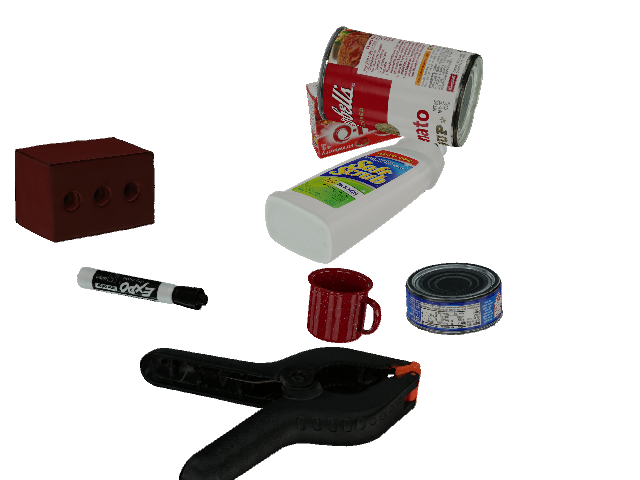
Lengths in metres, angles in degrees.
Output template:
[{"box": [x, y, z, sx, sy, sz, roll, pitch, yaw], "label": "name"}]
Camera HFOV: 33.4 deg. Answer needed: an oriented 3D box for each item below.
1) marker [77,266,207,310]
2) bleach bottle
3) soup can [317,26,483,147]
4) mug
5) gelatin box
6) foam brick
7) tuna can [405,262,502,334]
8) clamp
[{"box": [-0.151, 0.041, 0.909, 0.121, 0.020, 0.020, 9, 3, 21], "label": "marker"}, {"box": [0.056, -0.064, 1.240, 0.103, 0.068, 0.250, 26, 43, 33], "label": "bleach bottle"}, {"box": [0.057, -0.108, 0.754, 0.102, 0.068, 0.068, 14, 4, 16], "label": "soup can"}, {"box": [0.034, 0.097, 1.512, 0.117, 0.081, 0.093, 17, 23, 28], "label": "mug"}, {"box": [0.034, -0.126, 1.041, 0.089, 0.073, 0.030, -15, 44, -10], "label": "gelatin box"}, {"box": [-0.157, -0.035, 0.711, 0.078, 0.053, 0.051, -13, 25, -38], "label": "foam brick"}, {"box": [0.118, 0.050, 0.948, 0.086, 0.034, 0.086, -4, 21, 1], "label": "tuna can"}, {"box": [-0.018, 0.101, 0.630, 0.171, 0.039, 0.120, -3, 36, -11], "label": "clamp"}]
